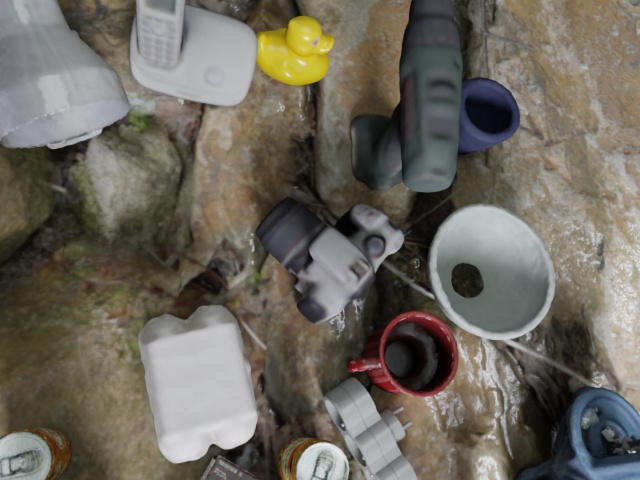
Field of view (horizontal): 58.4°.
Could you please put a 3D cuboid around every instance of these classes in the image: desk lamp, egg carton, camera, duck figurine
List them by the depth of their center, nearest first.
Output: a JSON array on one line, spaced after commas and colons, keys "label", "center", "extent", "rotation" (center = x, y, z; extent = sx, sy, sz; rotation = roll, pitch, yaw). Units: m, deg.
[{"label": "desk lamp", "center": [-0.276, -0.170, 0.573], "extent": [0.118, 0.213, 0.203], "rotation": [-23, 81, -20]}, {"label": "egg carton", "center": [-0.125, 0.146, 0.597], "extent": [0.107, 0.069, 0.150], "rotation": [-12, 78, -18]}, {"label": "camera", "center": [0.006, 0.002, 0.658], "extent": [0.137, 0.100, 0.143], "rotation": [43, 68, 0]}, {"label": "duck figurine", "center": [-0.031, -0.252, 0.732], "extent": [0.105, 0.086, 0.077], "rotation": [9, 72, -12]}]

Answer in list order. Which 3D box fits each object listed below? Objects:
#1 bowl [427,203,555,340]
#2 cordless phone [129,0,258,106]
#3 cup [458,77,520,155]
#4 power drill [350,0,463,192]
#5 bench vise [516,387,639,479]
[{"label": "bowl", "center": [0.199, 0.044, 0.712], "extent": [0.168, 0.074, 0.167], "rotation": [4, 73, -14]}, {"label": "cordless phone", "center": [-0.140, -0.239, 0.645], "extent": [0.148, 0.185, 0.094], "rotation": [9, 72, -12]}, {"label": "cup", "center": [0.190, -0.161, 0.760], "extent": [0.118, 0.095, 0.092], "rotation": [34, 68, -3]}, {"label": "power drill", "center": [0.101, -0.153, 0.672], "extent": [0.076, 0.208, 0.229], "rotation": [1, 74, -14]}, {"label": "bench vise", "center": [0.317, 0.251, 0.604], "extent": [0.121, 0.219, 0.207], "rotation": [23, 69, -7]}]
